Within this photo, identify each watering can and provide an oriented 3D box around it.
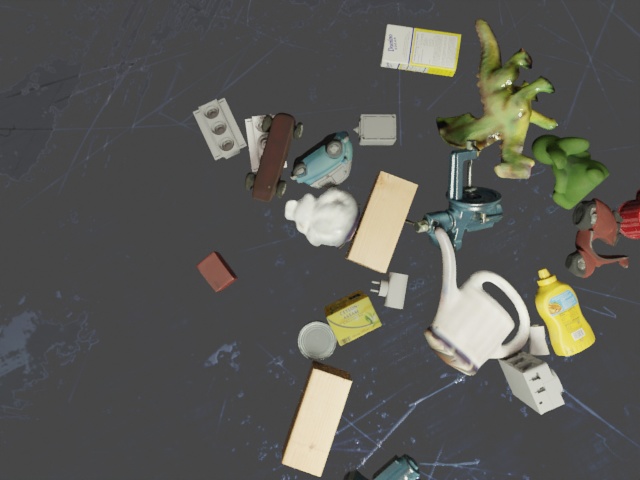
[{"bbox_3d":[0.312,0.151,1.125,0.345,0.104,0.225,42,85,-14],"label":"watering can"}]

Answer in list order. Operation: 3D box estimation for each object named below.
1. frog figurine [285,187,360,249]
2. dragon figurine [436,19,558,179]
[{"bbox_3d":[0.003,-0.058,1.147,0.159,0.124,0.136,24,106,-11],"label":"frog figurine"},{"bbox_3d":[0.379,-0.309,1.177,0.242,0.120,0.417,-30,64,7],"label":"dragon figurine"}]
